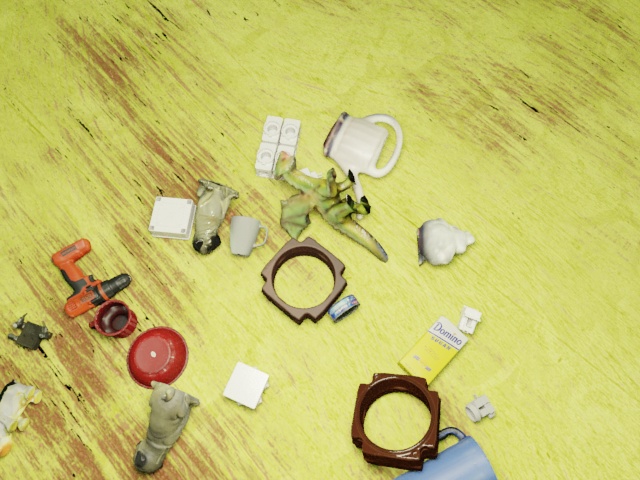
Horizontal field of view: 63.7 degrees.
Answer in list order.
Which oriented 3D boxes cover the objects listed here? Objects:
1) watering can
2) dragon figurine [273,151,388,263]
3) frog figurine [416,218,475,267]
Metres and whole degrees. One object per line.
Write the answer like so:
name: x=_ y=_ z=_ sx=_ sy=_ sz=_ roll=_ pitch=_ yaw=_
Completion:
watering can: x=0.109 y=-0.245 z=1.533 sx=0.225 sy=0.102 sz=0.352 roll=24 pitch=72 yaw=10
dragon figurine: x=0.004 y=-0.072 z=1.440 sx=0.241 sy=0.124 sz=0.406 roll=-21 pitch=105 yaw=24
frog figurine: x=0.350 y=0.004 z=1.429 sx=0.159 sy=0.120 sz=0.141 roll=-4 pitch=49 yaw=9
